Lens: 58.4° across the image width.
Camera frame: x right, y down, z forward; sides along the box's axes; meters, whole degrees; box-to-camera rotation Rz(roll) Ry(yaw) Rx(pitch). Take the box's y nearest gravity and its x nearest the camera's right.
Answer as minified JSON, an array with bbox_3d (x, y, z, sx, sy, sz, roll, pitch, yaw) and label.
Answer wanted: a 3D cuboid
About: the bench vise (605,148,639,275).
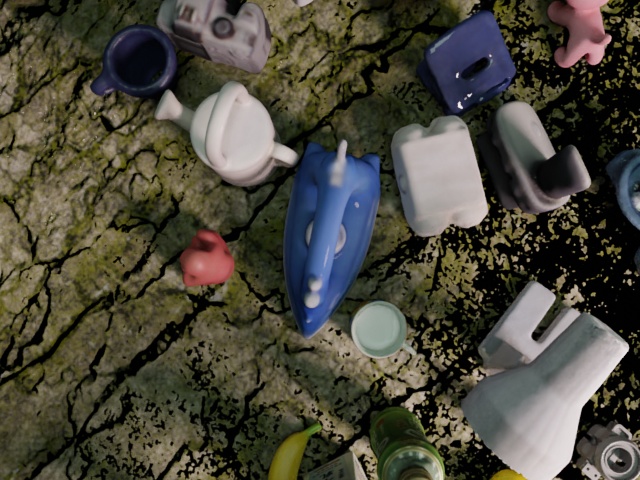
[{"bbox_3d":[0.440,-0.028,0.663,0.121,0.220,0.207,-39,86,-1],"label":"bench vise"}]

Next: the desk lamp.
[{"bbox_3d":[0.251,0.151,0.659,0.118,0.213,0.203,36,88,3],"label":"desk lamp"}]

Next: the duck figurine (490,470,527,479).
[{"bbox_3d":[0.241,0.350,0.711,0.077,0.086,0.105,17,87,2],"label":"duck figurine"}]

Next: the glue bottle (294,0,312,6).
[{"bbox_3d":[-0.037,-0.367,0.717,0.037,0.173,0.078,-31,86,-1],"label":"glue bottle"}]

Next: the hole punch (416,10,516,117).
[{"bbox_3d":[0.195,-0.226,0.745,0.108,0.091,0.101,-34,86,-1],"label":"hole punch"}]

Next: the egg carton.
[{"bbox_3d":[0.153,-0.083,0.748,0.107,0.069,0.150,-14,86,0],"label":"egg carton"}]

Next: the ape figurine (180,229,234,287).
[{"bbox_3d":[-0.152,0.027,0.736,0.076,0.092,0.078,38,88,3],"label":"ape figurine"}]

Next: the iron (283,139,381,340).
[{"bbox_3d":[0.007,0.003,0.710,0.118,0.141,0.258,10,87,2],"label":"iron"}]

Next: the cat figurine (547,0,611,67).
[{"bbox_3d":[0.344,-0.302,0.733,0.067,0.118,0.128,-11,86,1],"label":"cat figurine"}]

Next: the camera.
[{"bbox_3d":[-0.129,-0.312,0.752,0.143,0.101,0.137,19,87,2],"label":"camera"}]

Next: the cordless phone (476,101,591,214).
[{"bbox_3d":[0.267,-0.109,0.689,0.094,0.185,0.147,-26,86,0],"label":"cordless phone"}]

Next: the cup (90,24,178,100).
[{"bbox_3d":[-0.234,-0.214,0.751,0.118,0.095,0.092,-32,86,-1],"label":"cup"}]

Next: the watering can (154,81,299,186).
[{"bbox_3d":[-0.113,-0.129,0.694,0.173,0.194,0.101,0,86,1],"label":"watering can"}]
